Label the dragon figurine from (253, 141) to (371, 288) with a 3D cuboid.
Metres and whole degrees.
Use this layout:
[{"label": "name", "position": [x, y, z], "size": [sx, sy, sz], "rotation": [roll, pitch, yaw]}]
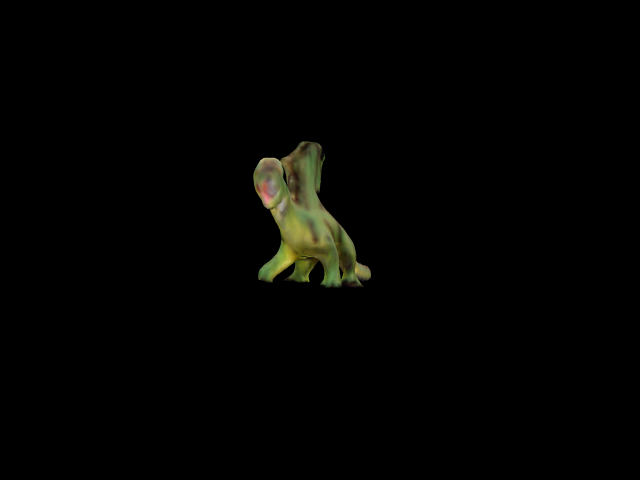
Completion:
[{"label": "dragon figurine", "position": [0.003, -0.043, 0.850], "size": [0.122, 0.243, 0.410], "rotation": [-2, -3, 24]}]
